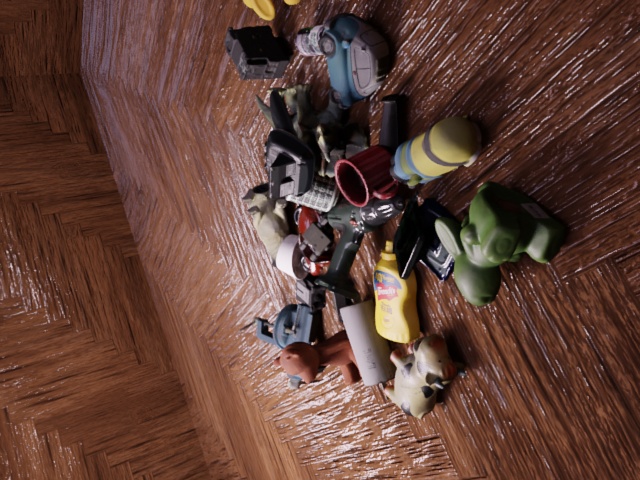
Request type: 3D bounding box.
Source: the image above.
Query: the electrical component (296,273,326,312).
[{"bbox_3d":[-0.032,0.116,1.334,0.119,0.048,0.074,38,132,44],"label":"electrical component"}]

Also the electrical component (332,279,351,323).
[{"bbox_3d":[0.054,0.138,1.208,0.078,0.045,0.102,149,110,-88],"label":"electrical component"}]

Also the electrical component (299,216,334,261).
[{"bbox_3d":[-0.002,-0.003,1.151,0.063,0.021,0.094,45,111,14],"label":"electrical component"}]

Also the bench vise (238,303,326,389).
[{"bbox_3d":[-0.087,0.258,1.389,0.241,0.129,0.223,10,104,39],"label":"bench vise"}]

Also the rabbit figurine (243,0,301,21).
[{"bbox_3d":[-0.112,-0.539,1.083,0.122,0.173,0.162,50,136,31],"label":"rabbit figurine"}]

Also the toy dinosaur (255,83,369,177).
[{"bbox_3d":[-0.029,-0.232,1.134,0.405,0.131,0.192,22,120,61],"label":"toy dinosaur"}]

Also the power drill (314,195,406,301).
[{"bbox_3d":[0.067,0.008,1.035,0.232,0.086,0.207,13,90,65],"label":"power drill"}]

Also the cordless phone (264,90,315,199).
[{"bbox_3d":[-0.075,-0.186,1.051,0.146,0.089,0.184,100,155,-62],"label":"cordless phone"}]

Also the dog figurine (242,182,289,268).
[{"bbox_3d":[-0.118,-0.038,1.382,0.172,0.121,0.190,-89,-11,-54],"label":"dog figurine"}]

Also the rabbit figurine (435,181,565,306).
[{"bbox_3d":[0.234,0.013,0.780,0.159,0.121,0.170,55,141,43],"label":"rabbit figurine"}]

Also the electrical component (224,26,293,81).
[{"bbox_3d":[-0.132,-0.418,1.198,0.115,0.134,0.058,62,147,16],"label":"electrical component"}]

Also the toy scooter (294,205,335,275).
[{"bbox_3d":[0.004,0.003,1.203,0.135,0.075,0.183,24,123,50],"label":"toy scooter"}]

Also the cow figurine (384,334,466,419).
[{"bbox_3d":[0.190,0.251,0.984,0.127,0.085,0.194,43,139,41],"label":"cow figurine"}]

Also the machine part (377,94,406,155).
[{"bbox_3d":[0.127,-0.190,0.958,0.084,0.039,0.138,42,139,52],"label":"machine part"}]

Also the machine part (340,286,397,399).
[{"bbox_3d":[0.102,0.211,1.120,0.079,0.079,0.243,-32,73,58],"label":"machine part"}]

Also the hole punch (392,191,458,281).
[{"bbox_3d":[0.183,0.000,0.914,0.116,0.092,0.142,-96,13,-48],"label":"hole punch"}]

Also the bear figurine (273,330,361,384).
[{"bbox_3d":[0.007,0.271,1.185,0.120,0.196,0.132,-48,62,51],"label":"bear figurine"}]

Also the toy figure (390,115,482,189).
[{"bbox_3d":[0.175,-0.134,0.850,0.180,0.089,0.082,-16,94,57],"label":"toy figure"}]

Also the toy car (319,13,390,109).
[{"bbox_3d":[0.069,-0.313,0.946,0.103,0.109,0.161,14,124,37],"label":"toy car"}]
